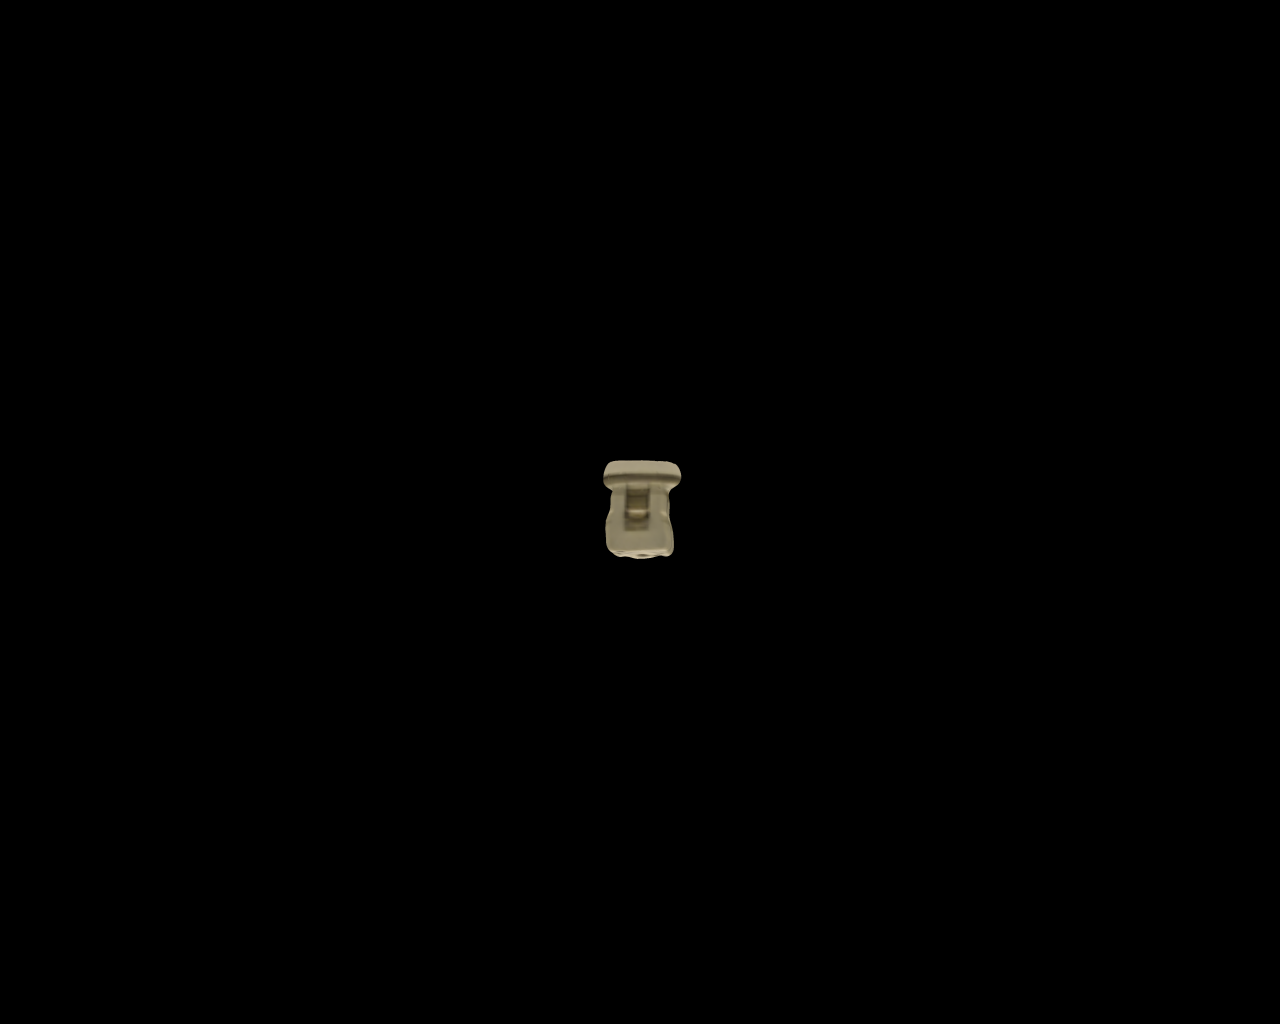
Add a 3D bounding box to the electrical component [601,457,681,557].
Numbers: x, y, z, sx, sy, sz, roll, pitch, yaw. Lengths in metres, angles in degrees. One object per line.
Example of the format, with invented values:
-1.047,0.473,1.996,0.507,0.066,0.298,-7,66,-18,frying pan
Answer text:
0.001,-0.003,0.650,0.048,0.055,0.066,0,-7,4,electrical component
